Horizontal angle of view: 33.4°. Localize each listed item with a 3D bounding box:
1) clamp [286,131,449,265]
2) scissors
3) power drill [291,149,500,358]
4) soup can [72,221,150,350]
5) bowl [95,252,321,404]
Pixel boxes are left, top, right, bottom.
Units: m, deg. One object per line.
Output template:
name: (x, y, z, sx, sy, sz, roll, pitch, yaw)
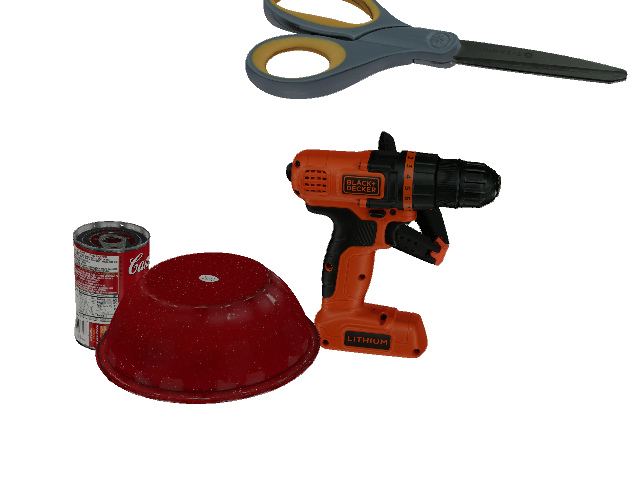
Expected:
clamp: (0.068, -0.046, 1.263, 0.164, 0.036, 0.210, -16, 52, -29)
scissors: (0.047, -0.091, 0.559, 0.202, 0.096, 0.016, 25, -32, 23)
power drill: (0.064, 0.010, 0.963, 0.184, 0.188, 0.057, 5, 18, 11)
soup can: (-0.190, 0.042, 0.966, 0.068, 0.102, 0.068, 4, 21, -2)
bowl: (-0.080, 0.051, 0.759, 0.162, 0.055, 0.162, 0, 23, 0)
